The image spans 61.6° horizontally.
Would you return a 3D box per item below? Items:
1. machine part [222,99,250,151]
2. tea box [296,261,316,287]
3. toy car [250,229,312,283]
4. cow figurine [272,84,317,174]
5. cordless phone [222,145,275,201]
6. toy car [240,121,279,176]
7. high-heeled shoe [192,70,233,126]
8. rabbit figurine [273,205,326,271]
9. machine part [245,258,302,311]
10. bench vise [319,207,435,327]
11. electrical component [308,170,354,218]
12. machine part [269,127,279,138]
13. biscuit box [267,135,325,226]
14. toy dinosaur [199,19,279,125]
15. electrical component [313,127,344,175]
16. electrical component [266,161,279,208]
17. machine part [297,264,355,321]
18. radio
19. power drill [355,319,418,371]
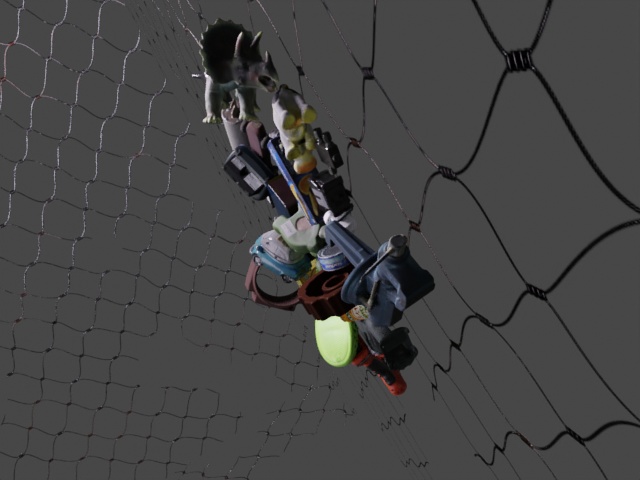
[{"bbox_3d":[-0.213,-0.294,1.454,0.079,0.079,0.243,55,168,24],"label":"machine part"},{"bbox_3d":[0.001,0.149,1.601,0.169,0.098,0.068,64,168,-15],"label":"tea box"},{"bbox_3d":[-0.095,0.027,1.342,0.162,0.109,0.102,36,141,23],"label":"toy car"},{"bbox_3d":[-0.049,-0.199,0.989,0.167,0.068,0.098,83,160,-56],"label":"cow figurine"},{"bbox_3d":[-0.185,-0.164,1.443,0.146,0.089,0.184,46,173,4],"label":"cordless phone"},{"bbox_3d":[-0.151,-0.235,1.390,0.089,0.053,0.202,37,161,19],"label":"toy car"},{"bbox_3d":[-0.248,-0.384,1.470,0.145,0.086,0.248,14,162,32],"label":"high-heeled shoe"},{"bbox_3d":[-0.003,-0.004,1.267,0.159,0.121,0.170,47,-178,26],"label":"rabbit figurine"},{"bbox_3d":[-0.116,0.107,1.653,0.201,0.200,0.087,16,-170,-17],"label":"machine part"},{"bbox_3d":[0.078,0.039,0.917,0.241,0.129,0.223,45,164,30],"label":"bench vise"},{"bbox_3d":[0.013,-0.096,1.043,0.119,0.048,0.074,38,155,59],"label":"electrical component"},{"bbox_3d":[-0.075,-0.191,1.208,0.084,0.039,0.138,55,171,49],"label":"machine part"},{"bbox_3d":[-0.036,-0.131,1.129,0.202,0.063,0.059,60,168,-5],"label":"biscuit box"},{"bbox_3d":[-0.180,-0.345,1.087,0.405,0.131,0.192,-120,31,-63],"label":"toy dinosaur"},{"bbox_3d":[0.017,-0.151,0.943,0.063,0.021,0.093,42,159,55],"label":"electrical component"},{"bbox_3d":[-0.152,-0.175,1.540,0.134,0.058,0.114,55,166,24],"label":"electrical component"},{"bbox_3d":[0.039,0.099,1.117,0.056,0.179,0.179,62,169,-17],"label":"machine part"},{"bbox_3d":[-0.054,-0.054,1.385,0.131,0.073,0.229,48,166,41],"label":"radio"},{"bbox_3d":[0.122,0.185,1.204,0.207,0.086,0.231,34,154,58],"label":"power drill"}]
